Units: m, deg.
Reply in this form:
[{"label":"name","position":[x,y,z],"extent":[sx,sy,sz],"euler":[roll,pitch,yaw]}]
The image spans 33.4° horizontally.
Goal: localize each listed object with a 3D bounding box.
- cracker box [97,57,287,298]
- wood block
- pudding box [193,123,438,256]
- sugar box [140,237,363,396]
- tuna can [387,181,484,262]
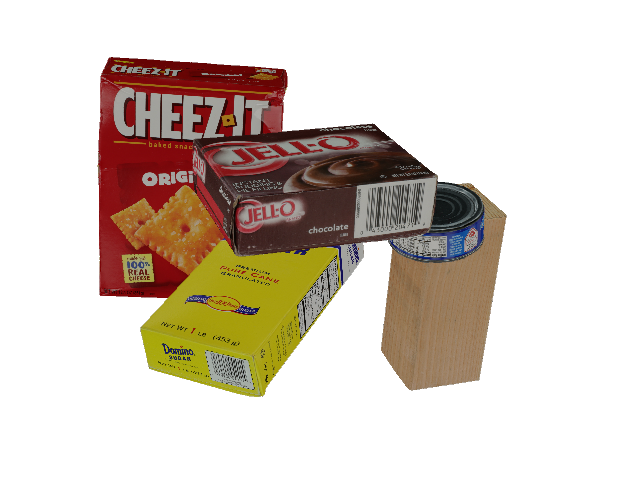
[{"label":"cracker box","position":[-0.119,-0.052,0.982],"extent":[0.164,0.214,0.072],"euler":[3,23,-5]},{"label":"wood block","position":[0.131,0.051,1.176],"extent":[0.090,0.206,0.090],"euler":[-6,29,-18]},{"label":"pudding box","position":[-0.006,-0.030,0.581],"extent":[0.113,0.039,0.090],"euler":[-5,26,-19]},{"label":"sugar box","position":[-0.045,0.035,0.785],"extent":[0.093,0.048,0.176],"euler":[12,41,23]},{"label":"tuna can","position":[0.101,-0.018,0.937],"extent":[0.086,0.034,0.086],"euler":[-3,33,2]}]
